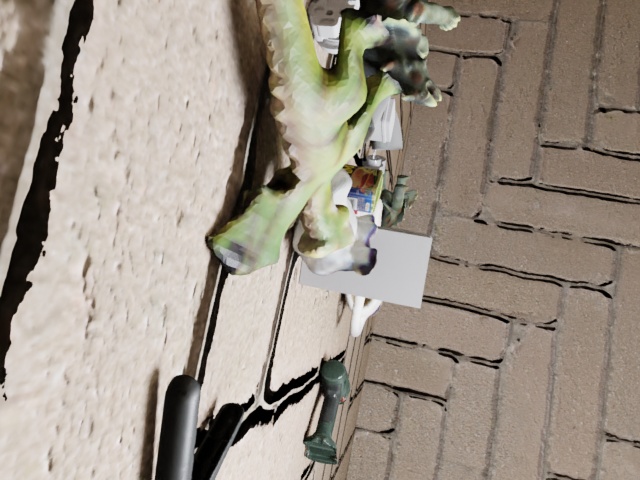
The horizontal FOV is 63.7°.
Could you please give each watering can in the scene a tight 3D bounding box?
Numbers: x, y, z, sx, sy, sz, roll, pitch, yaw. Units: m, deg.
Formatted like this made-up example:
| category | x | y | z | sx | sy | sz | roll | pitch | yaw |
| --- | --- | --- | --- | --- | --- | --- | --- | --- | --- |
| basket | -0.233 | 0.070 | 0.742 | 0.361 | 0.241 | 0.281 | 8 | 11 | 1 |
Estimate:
| category | x | y | z | sx | sy | sz | roll | pitch | yaw |
| --- | --- | --- | --- | --- | --- | --- | --- | --- | --- |
| watering can | 0.127 | 0.078 | 1.342 | 0.222 | 0.104 | 0.351 | 55 | 46 | -76 |

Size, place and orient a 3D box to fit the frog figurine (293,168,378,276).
| category | x | y | z | sx | sy | sz | roll | pitch | yaw |
| --- | --- | --- | --- | --- | --- | --- | --- | --- | --- |
| frog figurine | 0.002 | -0.035 | 0.695 | 0.157 | 0.122 | 0.140 | 49 | 49 | -27 |

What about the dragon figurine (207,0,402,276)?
| category | x | y | z | sx | sy | sz | roll | pitch | yaw |
| --- | --- | --- | --- | --- | --- | --- | --- | --- | --- |
| dragon figurine | -0.027 | -0.079 | 0.473 | 0.245 | 0.122 | 0.405 | -70 | 157 | -9 |
